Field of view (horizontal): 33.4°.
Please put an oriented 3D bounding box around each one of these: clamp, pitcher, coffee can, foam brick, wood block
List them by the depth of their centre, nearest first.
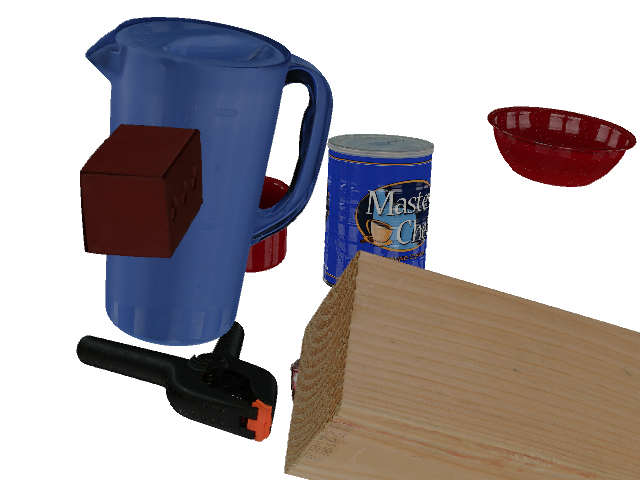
[{"bbox_3d":[0.096,0.090,0.552,0.206,0.090,0.090,16,-36,-12],"label":"wood block"},{"bbox_3d":[-0.104,-0.031,0.631,0.051,0.053,0.078,5,29,7],"label":"foam brick"},{"bbox_3d":[-0.094,-0.044,0.835,0.149,0.243,0.144,21,26,25],"label":"pitcher"},{"bbox_3d":[-0.092,0.115,0.926,0.164,0.036,0.210,-8,20,-39],"label":"clamp"},{"bbox_3d":[0.055,-0.028,1.045,0.103,0.140,0.103,2,14,-1],"label":"coffee can"}]

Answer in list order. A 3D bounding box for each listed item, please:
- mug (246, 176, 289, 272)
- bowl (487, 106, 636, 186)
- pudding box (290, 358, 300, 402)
[{"bbox_3d":[-0.090,-0.016,1.189,0.117,0.081,0.093,-8,30,-16],"label":"mug"},{"bbox_3d":[0.259,-0.100,1.173,0.162,0.055,0.162,6,22,-3],"label":"bowl"},{"bbox_3d":[0.048,0.100,0.778,0.114,0.039,0.089,16,29,30],"label":"pudding box"}]
